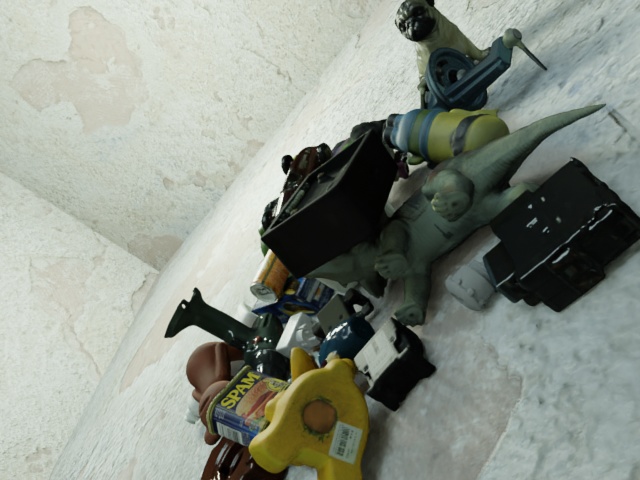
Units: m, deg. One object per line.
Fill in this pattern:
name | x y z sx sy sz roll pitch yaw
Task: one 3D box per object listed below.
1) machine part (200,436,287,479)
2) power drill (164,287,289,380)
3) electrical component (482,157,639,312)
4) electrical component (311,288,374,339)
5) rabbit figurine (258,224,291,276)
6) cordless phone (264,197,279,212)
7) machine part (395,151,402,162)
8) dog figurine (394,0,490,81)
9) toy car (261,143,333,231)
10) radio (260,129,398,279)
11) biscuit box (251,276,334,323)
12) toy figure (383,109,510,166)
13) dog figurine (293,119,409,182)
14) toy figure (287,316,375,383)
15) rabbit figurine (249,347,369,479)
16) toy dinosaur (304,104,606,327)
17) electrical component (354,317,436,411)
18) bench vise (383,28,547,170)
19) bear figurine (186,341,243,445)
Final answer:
machine part | -0.110 0.318 0.759 0.179 0.056 0.179 -48 17 20
power drill | -0.146 0.164 0.894 0.232 0.207 0.086 -77 8 -75
electrical component | 0.219 -0.001 0.504 0.134 0.058 0.115 -46 17 22
electrical component | 0.035 0.114 0.794 0.102 0.045 0.078 -52 46 15
rabbit figurine | -0.035 -0.004 1.056 0.170 0.159 0.121 -1 43 50
cordless phone | -0.001 -0.003 0.934 0.147 0.184 0.089 -19 37 19
machine part | 0.112 -0.129 1.057 0.139 0.039 0.084 -55 25 -8
dog figurine | 0.200 -0.359 1.006 0.172 0.190 0.121 -25 34 61
toy car | -0.035 -0.088 0.860 0.089 0.053 0.202 -14 44 29
radio | 0.019 -0.051 0.688 0.131 0.073 0.230 -32 13 28
biscuit box | -0.054 0.110 0.997 0.203 0.059 0.063 -27 32 56
toy figure | 0.171 -0.139 0.743 0.180 0.082 0.089 17 33 32
dog figurine | 0.041 -0.135 0.965 0.219 0.108 0.191 -12 2 27
toy figure | 0.012 0.163 0.729 0.154 0.064 0.058 -49 56 32
rabbit figurine | -0.017 0.207 0.627 0.173 0.122 0.162 112 169 -58
toy dinosaur | 0.150 -0.035 0.667 0.405 0.131 0.192 -39 22 23
electrical component | 0.082 0.132 0.627 0.075 0.047 0.119 -49 20 14
bench vise | 0.218 -0.230 0.844 0.240 0.129 0.223 -36 27 55
bear figurine | -0.158 0.257 0.932 0.196 0.132 0.120 35 104 54
